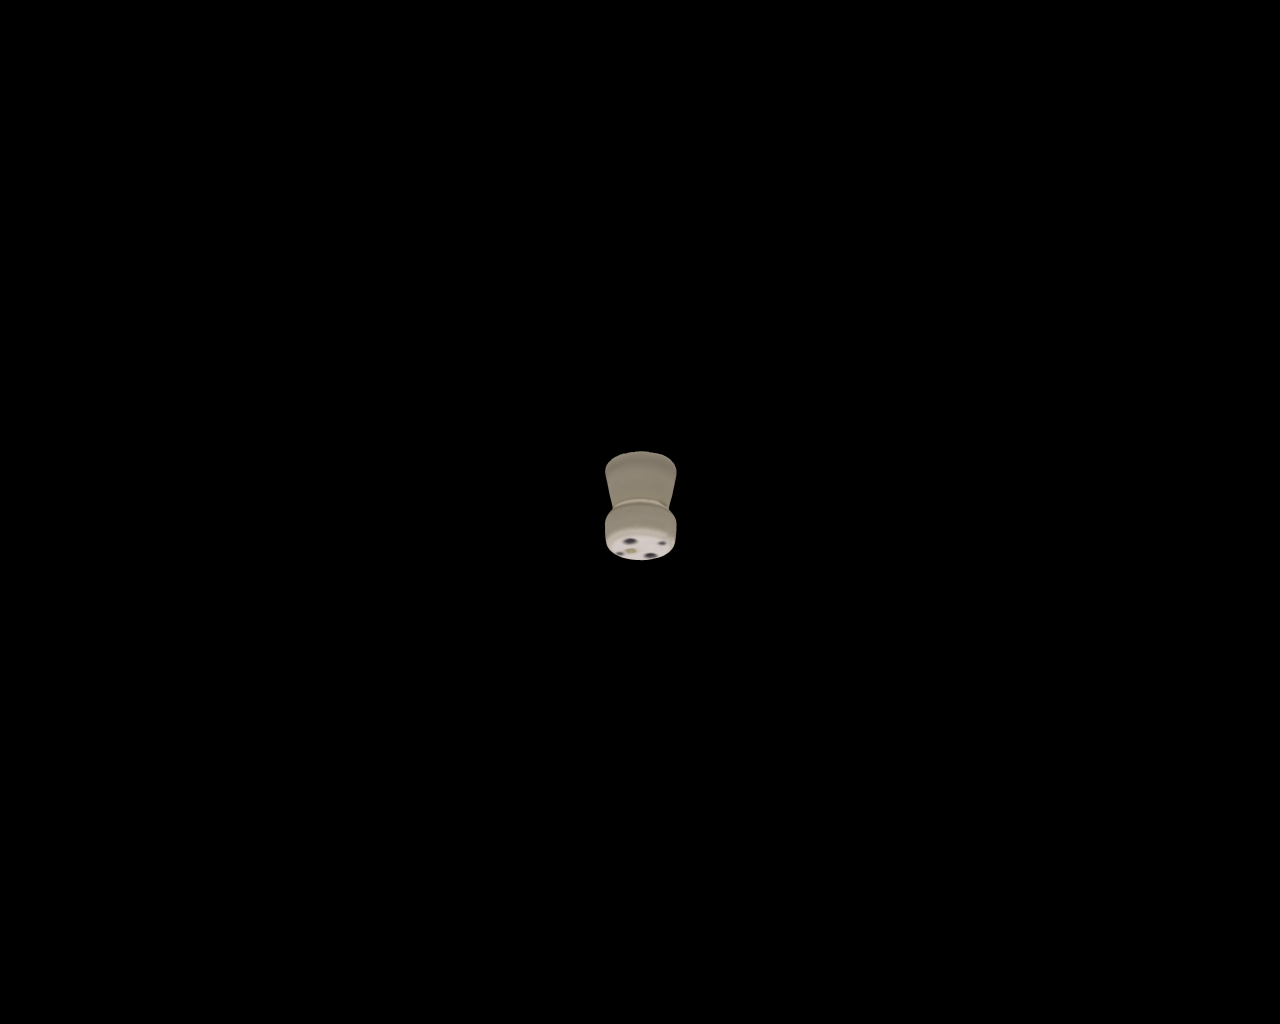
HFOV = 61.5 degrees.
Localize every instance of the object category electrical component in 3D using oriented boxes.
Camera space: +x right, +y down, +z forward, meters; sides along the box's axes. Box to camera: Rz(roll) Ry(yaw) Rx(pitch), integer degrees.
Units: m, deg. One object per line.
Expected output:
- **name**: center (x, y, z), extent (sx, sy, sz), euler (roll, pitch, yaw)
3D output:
- **electrical component**: center (0.001, -0.003, 0.650), extent (0.045, 0.055, 0.044), euler (0, -27, 0)
